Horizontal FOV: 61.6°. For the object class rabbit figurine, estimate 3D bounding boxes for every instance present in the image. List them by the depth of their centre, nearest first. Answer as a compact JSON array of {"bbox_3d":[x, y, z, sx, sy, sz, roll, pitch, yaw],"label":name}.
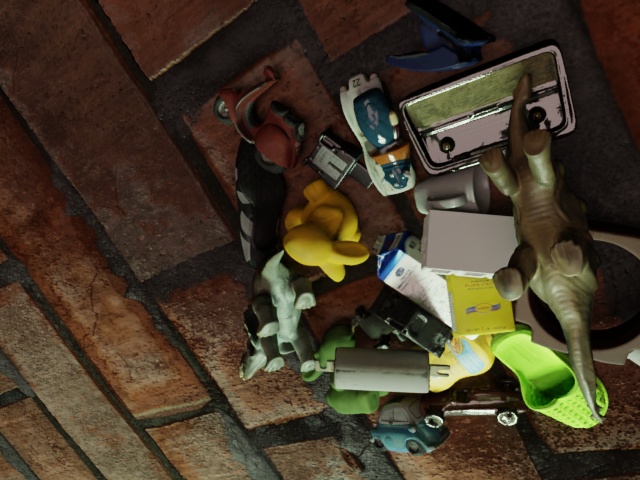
[{"bbox_3d":[-0.002,-0.003,0.923,0.122,0.173,0.162,-40,92,29],"label":"rabbit figurine"},{"bbox_3d":[0.048,0.249,1.088,0.159,0.121,0.170,-13,97,37],"label":"rabbit figurine"}]

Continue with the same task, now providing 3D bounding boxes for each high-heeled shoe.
[{"bbox_3d":[-0.127,-0.064,1.023,0.145,0.086,0.248,-9,92,65],"label":"high-heeled shoe"}]

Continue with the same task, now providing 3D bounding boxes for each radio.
[{"bbox_3d":[0.243,-0.186,0.784,0.230,0.073,0.131,-15,110,28],"label":"radio"}]

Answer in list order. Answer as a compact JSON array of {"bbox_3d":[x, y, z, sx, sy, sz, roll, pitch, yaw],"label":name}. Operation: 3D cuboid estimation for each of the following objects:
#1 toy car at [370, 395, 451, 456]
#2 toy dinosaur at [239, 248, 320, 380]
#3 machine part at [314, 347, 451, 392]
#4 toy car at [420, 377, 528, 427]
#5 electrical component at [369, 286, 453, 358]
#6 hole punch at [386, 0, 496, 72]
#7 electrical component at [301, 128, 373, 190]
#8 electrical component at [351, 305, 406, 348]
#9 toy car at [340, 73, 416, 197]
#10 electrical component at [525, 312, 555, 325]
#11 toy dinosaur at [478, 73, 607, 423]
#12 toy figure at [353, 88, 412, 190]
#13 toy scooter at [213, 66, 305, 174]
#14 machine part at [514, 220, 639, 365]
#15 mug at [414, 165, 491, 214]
[{"bbox_3d":[0.177,0.371,1.099,0.162,0.109,0.103,-11,89,39],"label":"toy car"},{"bbox_3d":[-0.080,0.114,0.988,0.131,0.192,0.404,-10,132,-21],"label":"toy dinosaur"},{"bbox_3d":[0.111,0.235,0.973,0.243,0.079,0.079,0,117,6],"label":"machine part"},{"bbox_3d":[0.286,0.303,1.015,0.202,0.089,0.053,-12,116,28],"label":"toy car"},{"bbox_3d":[0.155,0.140,0.958,0.114,0.134,0.058,39,84,-33],"label":"electrical component"},{"bbox_3d":[0.165,-0.267,0.743,0.116,0.142,0.092,37,123,17],"label":"hole punch"},{"bbox_3d":[0.037,-0.126,0.916,0.119,0.048,0.075,40,125,0],"label":"electrical component"},{"bbox_3d":[0.109,0.171,1.044,0.078,0.045,0.102,-28,103,33],"label":"electrical component"},{"bbox_3d":[0.095,-0.168,0.864,0.074,0.056,0.201,-15,110,28],"label":"toy car"},{"bbox_3d":[0.406,0.155,0.929,0.094,0.021,0.063,17,121,13],"label":"electrical component"},{"bbox_3d":[0.306,0.017,0.694,0.105,0.198,0.471,-9,86,39],"label":"toy dinosaur"},{"bbox_3d":[0.101,-0.149,0.808,0.058,0.064,0.154,-32,111,-13],"label":"toy figure"},{"bbox_3d":[-0.089,-0.210,0.908,0.184,0.075,0.135,45,122,1],"label":"toy scooter"},{"bbox_3d":[0.412,0.073,0.822,0.202,0.087,0.200,12,108,26],"label":"machine part"},{"bbox_3d":[0.202,-0.068,0.849,0.107,0.109,0.080,-6,113,38],"label":"mug"}]
